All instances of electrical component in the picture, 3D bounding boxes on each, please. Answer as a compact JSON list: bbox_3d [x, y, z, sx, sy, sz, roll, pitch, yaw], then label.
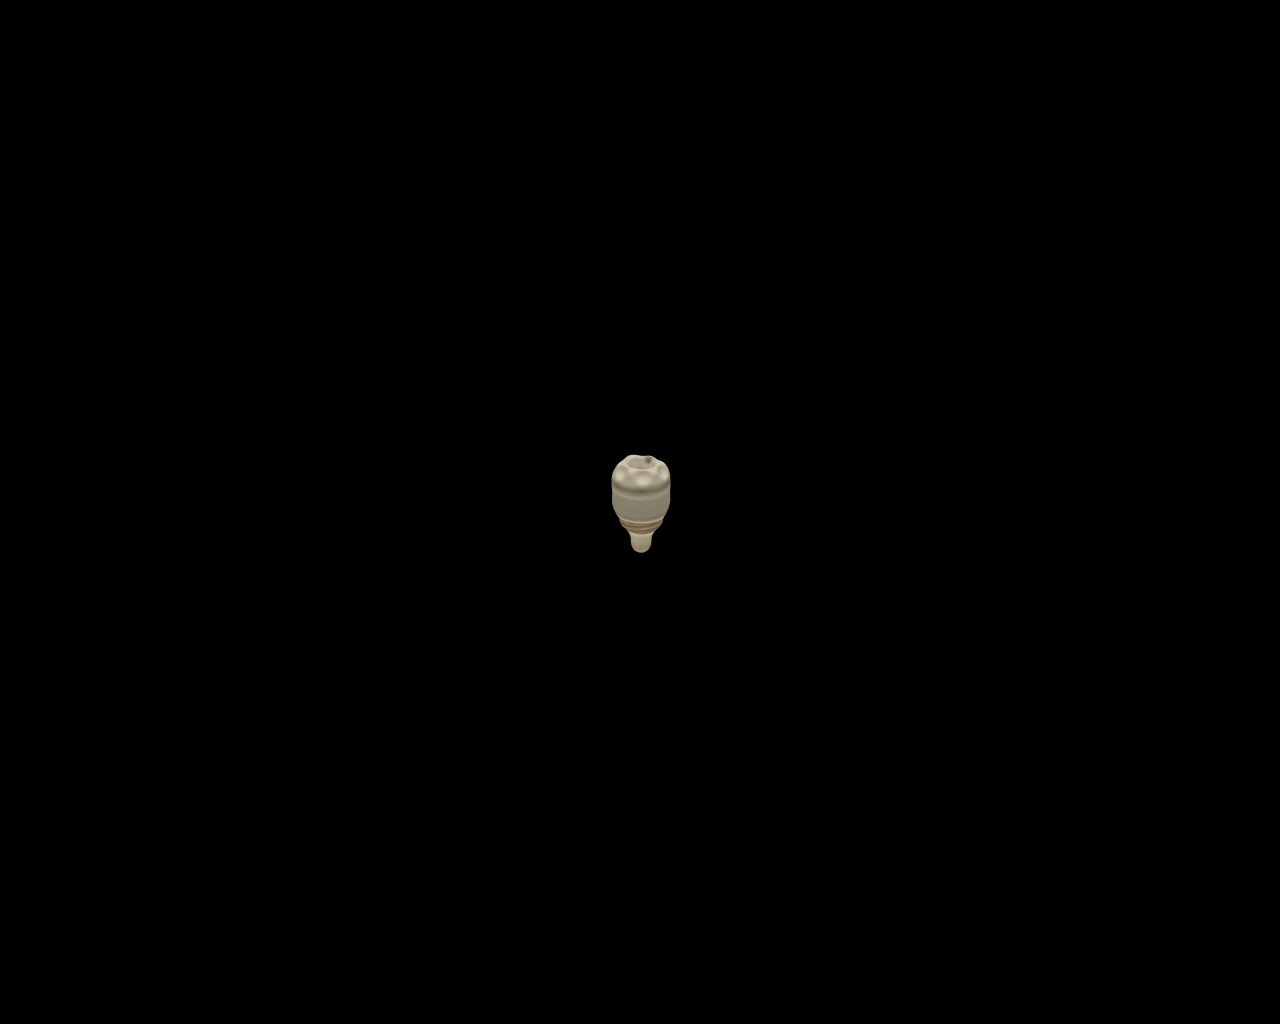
[{"bbox_3d":[0.001,-0.003,0.650,0.035,0.061,0.035,0,27,0],"label":"electrical component"}]
